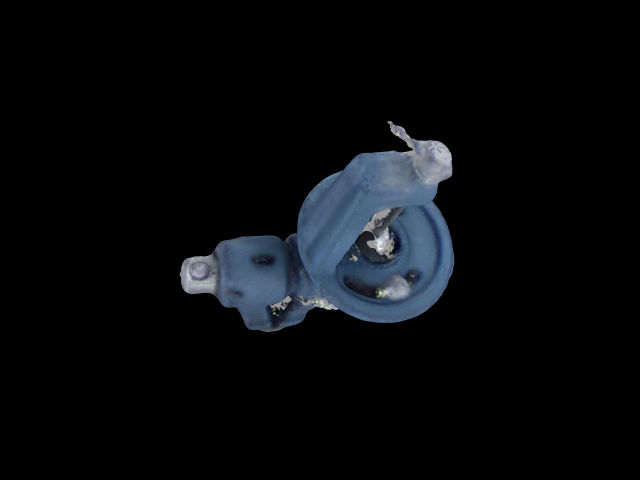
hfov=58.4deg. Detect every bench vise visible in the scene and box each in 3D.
[{"bbox_3d":[0.009,0.011,0.396,0.207,0.220,0.121,-27,72,-9],"label":"bench vise"}]
